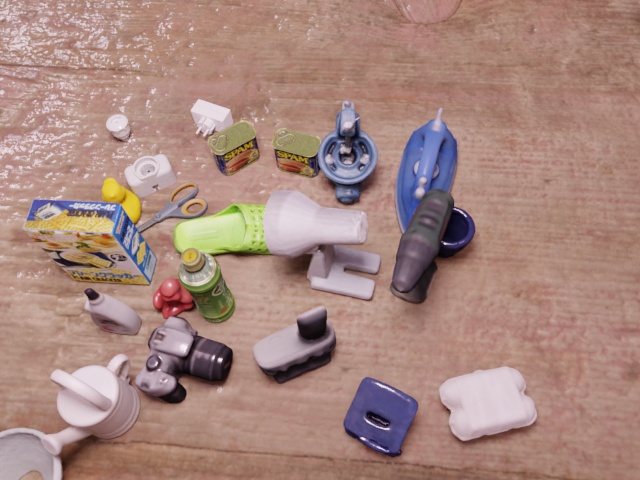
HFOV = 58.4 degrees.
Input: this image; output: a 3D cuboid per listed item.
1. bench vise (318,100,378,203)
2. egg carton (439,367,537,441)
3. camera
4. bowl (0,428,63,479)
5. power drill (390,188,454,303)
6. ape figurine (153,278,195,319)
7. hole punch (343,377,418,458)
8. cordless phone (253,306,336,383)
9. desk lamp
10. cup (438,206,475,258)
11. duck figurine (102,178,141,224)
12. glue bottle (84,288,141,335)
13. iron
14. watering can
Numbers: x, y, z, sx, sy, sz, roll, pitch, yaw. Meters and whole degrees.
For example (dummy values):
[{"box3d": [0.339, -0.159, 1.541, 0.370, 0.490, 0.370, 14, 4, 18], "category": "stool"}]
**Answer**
[{"box3d": [0.045, -0.209, 1.153, 0.121, 0.220, 0.207, -15, 62, -6], "category": "bench vise"}, {"box3d": [0.282, 0.275, 0.971, 0.150, 0.069, 0.107, -13, 62, -5], "category": "egg carton"}, {"box3d": [-0.233, 0.214, 1.005, 0.136, 0.101, 0.143, 14, 63, 10], "category": "camera"}, {"box3d": [-0.491, 0.398, 0.932, 0.167, 0.075, 0.167, -1, 62, 2], "category": "bowl"}, {"box3d": [0.177, 0.030, 1.027, 0.075, 0.208, 0.230, 19, 64, 12], "category": "power drill"}, {"box3d": [-0.275, 0.101, 1.072, 0.077, 0.092, 0.076, 13, 63, 9], "category": "ape figurine"}, {"box3d": [0.102, 0.296, 0.954, 0.108, 0.091, 0.101, 23, 65, 14], "category": "hole punch"}, {"box3d": [-0.046, 0.164, 0.977, 0.148, 0.185, 0.094, -25, 64, -11], "category": "cordless phone"}, {"box3d": [0.010, 0.004, 1.045, 0.203, 0.214, 0.118, 11, 63, 8], "category": "desk lamp"}, {"box3d": [0.234, -0.011, 1.111, 0.117, 0.095, 0.092, 24, 65, 14], "category": "cup"}, {"box3d": [-0.417, -0.081, 1.179, 0.077, 0.086, 0.104, -23, 63, -10], "category": "duck figurine"}, {"box3d": [-0.380, 0.123, 1.019, 0.078, 0.173, 0.037, 4, 62, 5], "category": "glue bottle"}, {"box3d": [0.213, -0.134, 1.152, 0.118, 0.141, 0.258, 13, 63, 9], "category": "iron"}, {"box3d": [-0.374, 0.264, 0.931, 0.101, 0.194, 0.173, 6, 62, 6], "category": "watering can"}]
